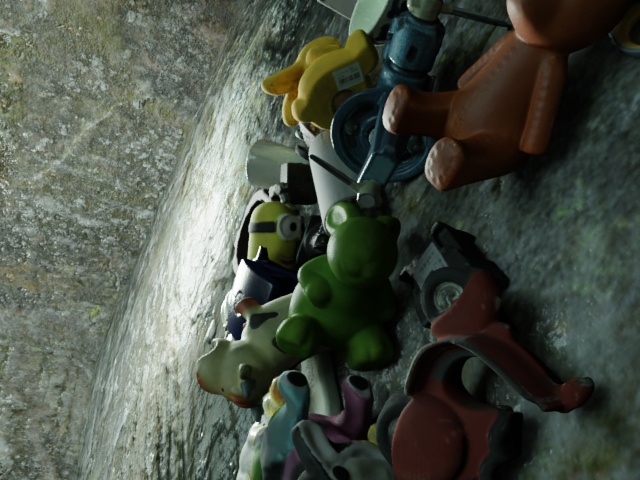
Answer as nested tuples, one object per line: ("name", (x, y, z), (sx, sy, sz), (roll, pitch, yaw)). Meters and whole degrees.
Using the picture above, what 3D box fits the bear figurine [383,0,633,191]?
("bear figurine", (0.153, -0.144, 0.419), (0.120, 0.132, 0.195), (63, 146, 36))

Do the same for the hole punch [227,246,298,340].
("hole punch", (-0.084, 0.091, 0.753), (0.116, 0.092, 0.142), (20, 104, 30))

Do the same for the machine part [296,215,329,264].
("machine part", (-0.002, -0.002, 0.770), (0.084, 0.039, 0.139), (-67, 13, -11))

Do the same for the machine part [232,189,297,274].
("machine part", (-0.101, -0.003, 0.968), (0.179, 0.056, 0.179), (-44, 37, 46))

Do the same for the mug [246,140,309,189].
("mug", (-0.056, -0.115, 0.910), (0.107, 0.109, 0.081), (16, 79, 23))

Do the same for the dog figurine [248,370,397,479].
("dog figurine", (-0.012, 0.244, 0.536), (0.192, 0.108, 0.219), (59, 136, 47))

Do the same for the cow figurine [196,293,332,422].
("cow figurine", (-0.050, 0.123, 0.629), (0.127, 0.195, 0.085), (52, 158, 44))

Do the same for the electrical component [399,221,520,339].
("electrical component", (0.120, 0.047, 0.467), (0.074, 0.048, 0.119), (-59, 25, 28))

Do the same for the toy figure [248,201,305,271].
("toy figure", (-0.080, 0.029, 0.845), (0.082, 0.089, 0.180), (-39, -36, -79))

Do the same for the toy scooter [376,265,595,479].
("toy scooter", (0.117, 0.117, 0.390), (0.135, 0.075, 0.183), (24, 103, 46))

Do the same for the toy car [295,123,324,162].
("toy car", (-0.011, -0.190, 0.881), (0.089, 0.053, 0.202), (-59, 12, 20))

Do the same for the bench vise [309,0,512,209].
("bench vise", (0.080, -0.132, 0.569), (0.223, 0.129, 0.241), (-57, 9, 45))

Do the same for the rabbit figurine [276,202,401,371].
("rabbit figurine", (0.041, 0.035, 0.547), (0.170, 0.121, 0.159), (110, 180, -52))

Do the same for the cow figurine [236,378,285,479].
("cow figurine", (-0.062, 0.252, 0.690), (0.098, 0.068, 0.167), (159, 127, -68))

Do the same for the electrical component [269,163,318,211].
("electrical component", (-0.025, -0.079, 0.815), (0.045, 0.102, 0.078), (-1, 81, 61))

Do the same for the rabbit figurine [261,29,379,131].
("rabbit figurine", (0.008, -0.222, 0.757), (0.162, 0.121, 0.173), (-27, 43, 13))

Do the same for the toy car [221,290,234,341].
("toy car", (-0.146, 0.153, 0.949), (0.073, 0.056, 0.202), (-52, 31, 37))

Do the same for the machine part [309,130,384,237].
("machine part", (0.031, -0.075, 0.711), (0.079, 0.079, 0.243), (-55, 27, 32))
